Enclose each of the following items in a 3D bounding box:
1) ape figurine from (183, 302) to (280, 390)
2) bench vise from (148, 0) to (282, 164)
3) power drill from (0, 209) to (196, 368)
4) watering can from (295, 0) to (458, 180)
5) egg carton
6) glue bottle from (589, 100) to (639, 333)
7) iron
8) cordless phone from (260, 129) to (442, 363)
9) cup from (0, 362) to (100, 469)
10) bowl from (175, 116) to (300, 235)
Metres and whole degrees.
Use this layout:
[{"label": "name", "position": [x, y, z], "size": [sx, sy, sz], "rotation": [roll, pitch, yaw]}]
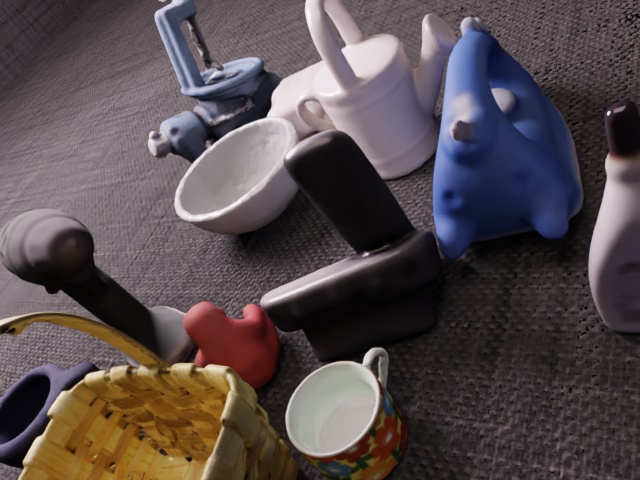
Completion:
[{"label": "ape figurine", "position": [-0.082, 0.086, 0.500], "size": [0.078, 0.092, 0.076], "rotation": [-34, 37, 4]}, {"label": "bench vise", "position": [-0.158, -0.209, 0.767], "size": [0.121, 0.220, 0.207], "rotation": [1, 52, 40]}, {"label": "power drill", "position": [-0.214, 0.046, 0.552], "size": [0.228, 0.209, 0.076], "rotation": [9, 57, 44]}, {"label": "watering can", "position": [0.050, -0.166, 0.575], "size": [0.172, 0.195, 0.100], "rotation": [-30, 38, 10]}, {"label": "egg carton", "position": [0.003, -0.174, 0.725], "size": [0.150, 0.070, 0.107], "rotation": [-19, 41, 22]}, {"label": "glue bottle", "position": [0.183, -0.008, 0.319], "size": [0.078, 0.174, 0.037], "rotation": [-8, 46, 33]}, {"label": "iron", "position": [0.142, -0.114, 0.490], "size": [0.118, 0.142, 0.258], "rotation": [-14, 43, 28]}, {"label": "cordless phone", "position": [0.004, 0.002, 0.443], "size": [0.147, 0.186, 0.094], "rotation": [-25, 39, 16]}, {"label": "cup", "position": [-0.232, 0.168, 0.532], "size": [0.118, 0.095, 0.091], "rotation": [-37, 37, 0]}, {"label": "bowl", "position": [-0.082, -0.063, 0.672], "size": [0.167, 0.075, 0.167], "rotation": [-22, 40, 20]}]
